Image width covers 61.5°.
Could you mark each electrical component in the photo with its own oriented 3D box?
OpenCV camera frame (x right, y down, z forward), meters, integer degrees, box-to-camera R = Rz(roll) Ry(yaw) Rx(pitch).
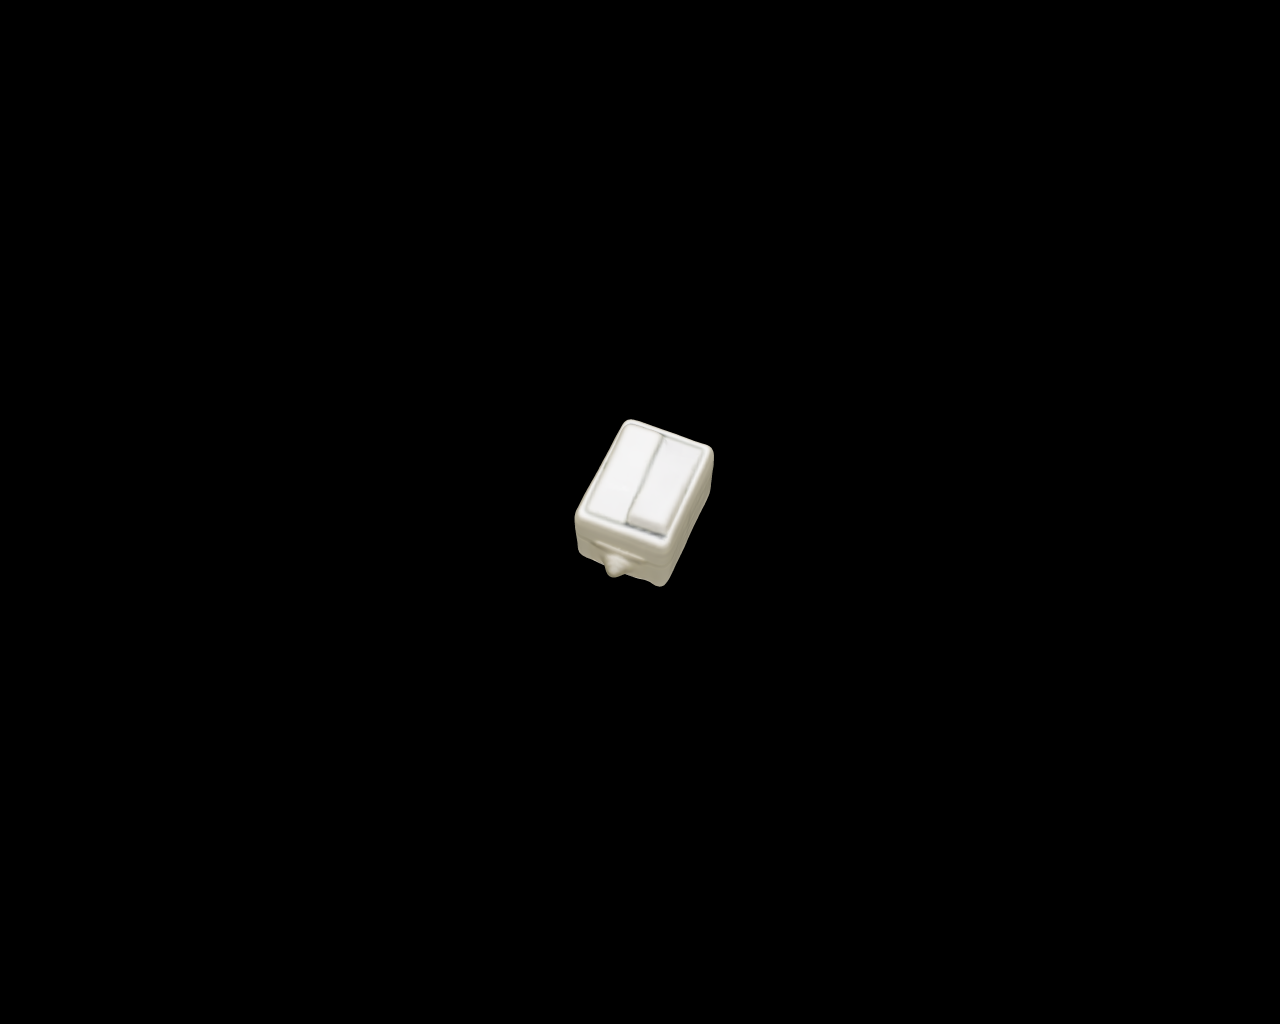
[{"bbox_3d":[0.001,-0.003,0.650,0.062,0.096,0.061,21,-28,12],"label":"electrical component"}]
